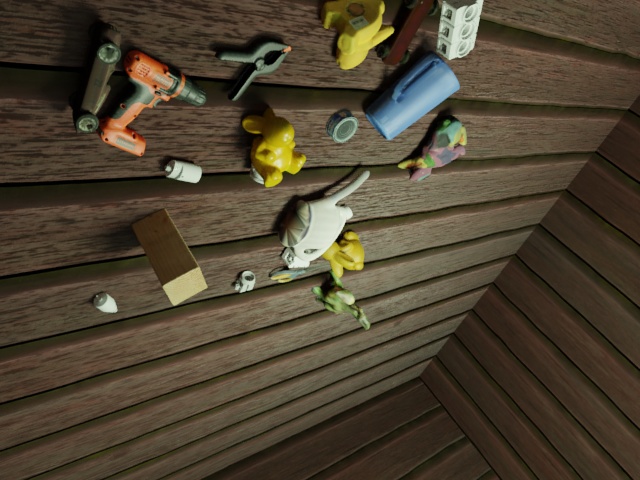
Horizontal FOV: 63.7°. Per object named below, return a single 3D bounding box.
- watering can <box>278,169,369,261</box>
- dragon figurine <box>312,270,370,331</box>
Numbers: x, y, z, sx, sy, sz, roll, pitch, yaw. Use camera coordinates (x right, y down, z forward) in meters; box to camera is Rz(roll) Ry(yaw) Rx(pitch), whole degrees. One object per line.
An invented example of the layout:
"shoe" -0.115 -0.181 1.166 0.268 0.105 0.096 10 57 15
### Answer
"watering can" 0.005 -0.078 1.558 0.224 0.105 0.343 5 120 -47
"dragon figurine" 0.097 0.260 1.953 0.123 0.246 0.402 -39 147 -10
